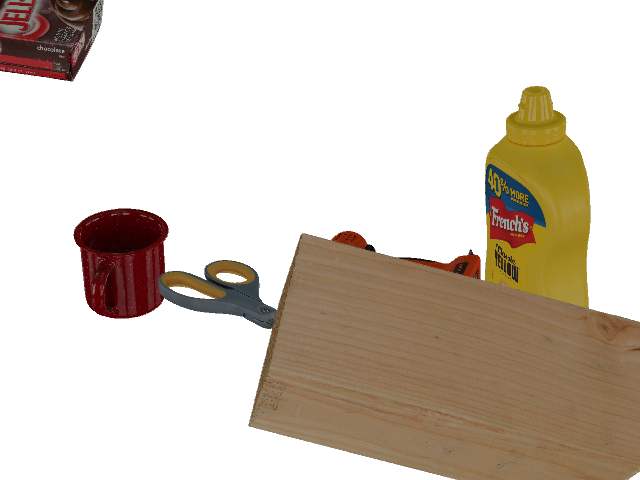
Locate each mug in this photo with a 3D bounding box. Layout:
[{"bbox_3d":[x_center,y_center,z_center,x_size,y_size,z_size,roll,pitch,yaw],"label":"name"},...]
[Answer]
[{"bbox_3d":[-0.200,0.031,1.066,0.093,0.081,0.117,6,31,7],"label":"mug"}]

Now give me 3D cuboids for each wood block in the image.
[{"bbox_3d":[0.072,0.079,0.618,0.206,0.090,0.090,15,-32,-3],"label":"wood block"}]

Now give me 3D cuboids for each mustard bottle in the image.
[{"bbox_3d":[0.155,-0.018,0.768,0.058,0.192,0.096,-14,29,-17],"label":"mustard bottle"}]

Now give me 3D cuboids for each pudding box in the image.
[{"bbox_3d":[-0.233,-0.176,0.874,0.090,0.039,0.113,9,35,-2],"label":"pudding box"}]

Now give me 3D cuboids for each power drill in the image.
[{"bbox_3d":[0.066,0.052,1.130,0.188,0.057,0.184,9,31,20],"label":"power drill"}]

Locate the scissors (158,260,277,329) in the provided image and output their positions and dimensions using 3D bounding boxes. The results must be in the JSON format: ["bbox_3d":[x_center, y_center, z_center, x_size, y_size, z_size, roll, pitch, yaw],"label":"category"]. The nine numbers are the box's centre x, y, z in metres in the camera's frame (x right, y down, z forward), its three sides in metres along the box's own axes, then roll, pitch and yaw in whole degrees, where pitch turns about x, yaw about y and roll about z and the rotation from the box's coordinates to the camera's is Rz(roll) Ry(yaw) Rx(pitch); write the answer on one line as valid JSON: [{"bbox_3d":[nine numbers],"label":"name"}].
[{"bbox_3d":[-0.043,0.055,0.902,0.202,0.016,0.096,16,26,23],"label":"scissors"}]
